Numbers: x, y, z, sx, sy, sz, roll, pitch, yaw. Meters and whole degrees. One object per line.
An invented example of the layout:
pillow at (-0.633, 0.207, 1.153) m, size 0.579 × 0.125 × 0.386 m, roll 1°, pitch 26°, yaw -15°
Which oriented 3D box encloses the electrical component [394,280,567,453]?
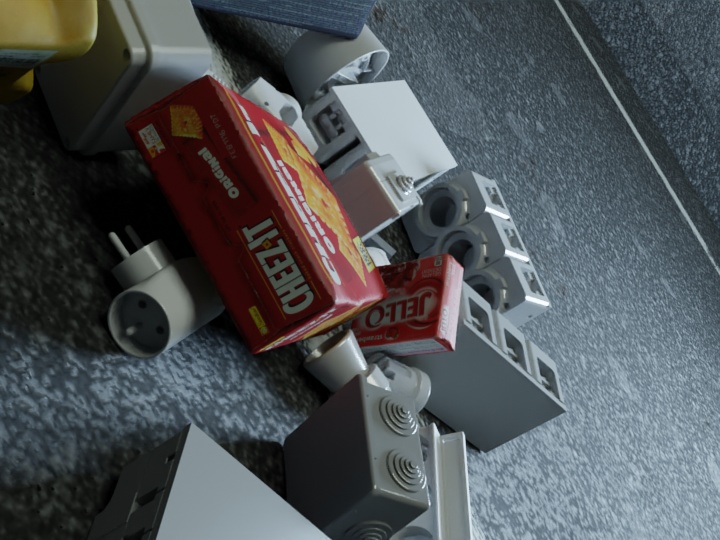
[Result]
electrical component at (0.096, 0.082, 0.927) m, size 0.150 × 0.089 × 0.061 m, roll 40°, pitch 31°, yaw -33°

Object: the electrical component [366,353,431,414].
electrical component at (0.027, 0.091, 0.855) m, size 0.046 × 0.040 × 0.040 m, roll 32°, pitch 35°, yaw -31°

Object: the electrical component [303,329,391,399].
electrical component at (-0.009, 0.078, 0.797) m, size 0.055 × 0.045 × 0.045 m, roll 54°, pitch 25°, yaw -8°

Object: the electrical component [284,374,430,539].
electrical component at (-0.003, 0.130, 0.688) m, size 0.048 × 0.100 × 0.099 m, roll 24°, pitch 39°, yaw -30°

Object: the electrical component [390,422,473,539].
electrical component at (0.041, 0.176, 0.750) m, size 0.121 × 0.079 × 0.063 m, roll -89°, pitch 160°, yaw -50°

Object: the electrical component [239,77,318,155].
electrical component at (-0.072, -0.128, 0.922) m, size 0.077 × 0.043 × 0.079 m, roll 50°, pitch 27°, yaw -16°

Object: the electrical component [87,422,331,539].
electrical component at (-0.067, 0.168, 0.571) m, size 0.150 × 0.062 × 0.089 m, roll 45°, pitch 28°, yaw -23°

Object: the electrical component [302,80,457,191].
electrical component at (0.016, -0.121, 1.052) m, size 0.105 × 0.060 × 0.186 m, roll 58°, pitch 25°, yaw 3°

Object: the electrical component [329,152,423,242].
electrical component at (0.003, -0.060, 0.918) m, size 0.061 × 0.096 × 0.062 m, roll 57°, pitch 25°, yaw 2°

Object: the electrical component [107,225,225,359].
electrical component at (-0.128, 0.007, 0.669) m, size 0.079 × 0.043 × 0.077 m, roll 56°, pitch 25°, yaw -2°

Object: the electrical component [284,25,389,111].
electrical component at (-0.022, -0.192, 1.026) m, size 0.099 × 0.099 × 0.064 m, roll 7°, pitch 49°, yaw -58°

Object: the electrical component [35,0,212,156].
electrical component at (-0.156, -0.133, 0.694) m, size 0.057 × 0.113 × 0.078 m, roll -10°, pitch 68°, yaw -43°

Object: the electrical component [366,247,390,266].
electrical component at (0.000, 0.000, 0.916) m, size 0.035 × 0.035 × 0.061 m, roll 61°, pitch 28°, yaw 8°

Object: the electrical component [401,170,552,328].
electrical component at (0.110, -0.011, 1.058) m, size 0.062 × 0.089 × 0.150 m, roll 16°, pitch 47°, yaw -53°

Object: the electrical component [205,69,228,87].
electrical component at (-0.136, -0.142, 0.826) m, size 0.081 × 0.043 × 0.043 m, roll 37°, pitch 32°, yaw -36°
